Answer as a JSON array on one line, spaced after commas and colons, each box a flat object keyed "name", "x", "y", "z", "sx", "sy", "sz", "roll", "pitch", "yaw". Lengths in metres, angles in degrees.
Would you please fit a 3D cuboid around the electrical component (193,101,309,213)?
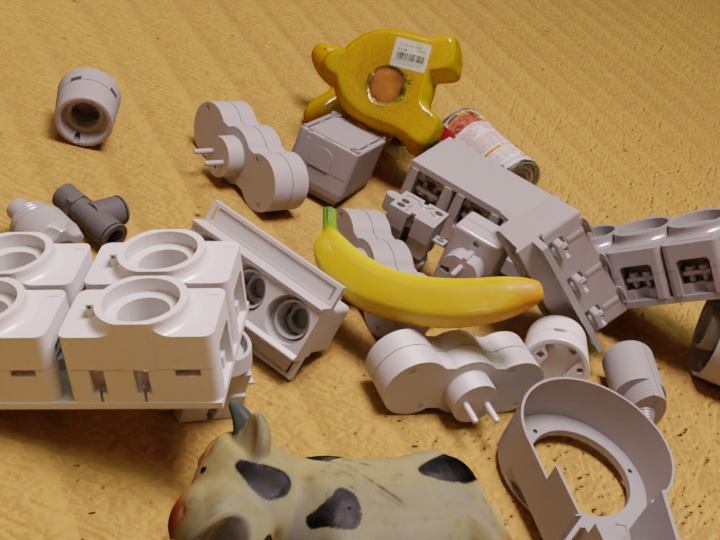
[{"name": "electrical component", "x": -0.113, "y": -0.102, "z": 0.962, "sx": 0.074, "sy": 0.052, "sz": 0.138, "roll": -9, "pitch": 43, "yaw": -40}]

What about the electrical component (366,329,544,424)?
[{"name": "electrical component", "x": 0.078, "y": 0.087, "z": 0.798, "sx": 0.138, "sy": 0.052, "sz": 0.073, "roll": 3, "pitch": 37, "yaw": -29}]

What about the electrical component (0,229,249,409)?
[{"name": "electrical component", "x": -0.170, "y": 0.028, "z": 0.659, "sx": 0.186, "sy": 0.060, "sz": 0.105, "roll": -1, "pitch": 32, "yaw": 4}]

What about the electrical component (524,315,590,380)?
[{"name": "electrical component", "x": 0.159, "y": 0.069, "z": 0.875, "sx": 0.055, "sy": 0.055, "sz": 0.047, "roll": 23, "pitch": 28, "yaw": 1}]

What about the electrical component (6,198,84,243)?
[{"name": "electrical component", "x": -0.234, "y": -0.029, "z": 0.785, "sx": 0.062, "sy": 0.043, "sz": 0.043, "roll": 39, "pitch": 35, "yaw": 28}]

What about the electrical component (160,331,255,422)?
[{"name": "electrical component", "x": -0.099, "y": 0.067, "z": 0.713, "sx": 0.066, "sy": 0.055, "sz": 0.048, "roll": -1, "pitch": 39, "yaw": -33}]

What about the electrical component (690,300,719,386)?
[{"name": "electrical component", "x": 0.337, "y": 0.060, "z": 0.962, "sx": 0.064, "sy": 0.099, "sz": 0.099, "roll": 17, "pitch": 31, "yaw": 3}]

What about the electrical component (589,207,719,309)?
[{"name": "electrical component", "x": 0.263, "y": -0.011, "z": 0.972, "sx": 0.150, "sy": 0.061, "sz": 0.089, "roll": -8, "pitch": 14, "yaw": 34}]

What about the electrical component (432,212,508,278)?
[{"name": "electrical component", "x": 0.090, "y": -0.002, "z": 0.925, "sx": 0.047, "sy": 0.065, "sz": 0.077, "roll": 31, "pitch": 33, "yaw": 14}]

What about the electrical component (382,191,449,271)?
[{"name": "electrical component", "x": 0.043, "y": -0.031, "z": 0.949, "sx": 0.066, "sy": 0.055, "sz": 0.048, "roll": 30, "pitch": 32, "yaw": 12}]

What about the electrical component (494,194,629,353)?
[{"name": "electrical component", "x": 0.173, "y": 0.001, "z": 0.906, "sx": 0.121, "sy": 0.063, "sz": 0.078, "roll": 56, "pitch": -1, "yaw": -32}]

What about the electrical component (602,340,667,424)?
[{"name": "electrical component", "x": 0.227, "y": 0.099, "z": 0.881, "sx": 0.043, "sy": 0.043, "sz": 0.081, "roll": 17, "pitch": 32, "yaw": -10}]

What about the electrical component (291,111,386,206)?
[{"name": "electrical component", "x": -0.022, "y": -0.106, "z": 1.024, "sx": 0.062, "sy": 0.061, "sz": 0.096, "roll": 29, "pitch": 24, "yaw": 10}]

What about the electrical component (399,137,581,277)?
[{"name": "electrical component", "x": 0.119, "y": -0.055, "z": 1.027, "sx": 0.150, "sy": 0.061, "sz": 0.089, "roll": 32, "pitch": 33, "yaw": 14}]

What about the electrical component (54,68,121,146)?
[{"name": "electrical component", "x": -0.239, "y": -0.141, "z": 0.941, "sx": 0.055, "sy": 0.055, "sz": 0.047, "roll": 13, "pitch": 36, "yaw": -16}]

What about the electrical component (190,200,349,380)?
[{"name": "electrical component", "x": -0.073, "y": 0.014, "z": 0.800, "sx": 0.121, "sy": 0.078, "sz": 0.063, "roll": 34, "pitch": 11, "yaw": 18}]

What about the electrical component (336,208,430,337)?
[{"name": "electrical component", "x": 0.000, "y": 0.000, "z": 0.879, "sx": 0.074, "sy": 0.052, "sz": 0.138, "roll": 1, "pitch": 37, "yaw": -31}]
